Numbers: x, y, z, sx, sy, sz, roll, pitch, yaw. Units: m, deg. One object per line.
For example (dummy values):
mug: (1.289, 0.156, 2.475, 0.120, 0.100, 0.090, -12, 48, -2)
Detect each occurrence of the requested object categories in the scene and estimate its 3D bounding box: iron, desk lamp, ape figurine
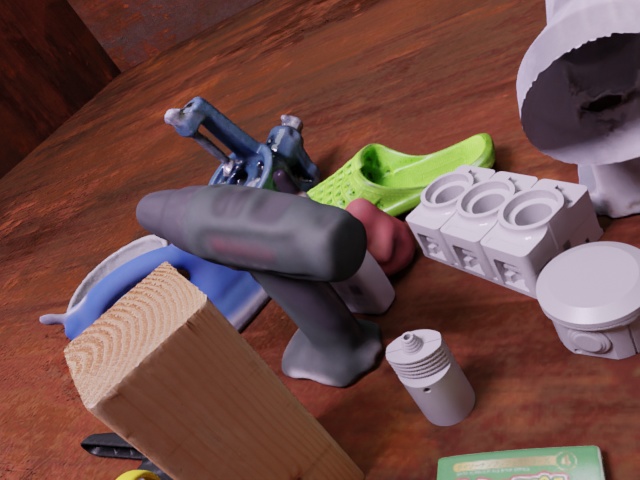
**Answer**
iron: (-0.177, 0.067, 0.661, 0.258, 0.142, 0.118, -37, 31, -6)
desk lamp: (0.234, -0.120, 0.463, 0.117, 0.214, 0.203, -15, 35, 29)
ape figurine: (0.053, -0.005, 0.592, 0.076, 0.092, 0.077, -29, 31, 8)

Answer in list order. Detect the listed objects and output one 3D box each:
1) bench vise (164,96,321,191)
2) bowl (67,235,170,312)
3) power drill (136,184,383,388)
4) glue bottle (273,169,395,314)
bench vise: (-0.108, -0.116, 0.777, 0.121, 0.220, 0.207, -14, 36, 30)
bowl: (-0.260, 0.074, 0.797, 0.167, 0.075, 0.167, -24, 32, 16)
power drill: (-0.041, 0.035, 0.509, 0.228, 0.209, 0.076, -2, 43, 42)
glue bottle: (0.005, 0.002, 0.548, 0.077, 0.173, 0.037, 1, 45, 44)
